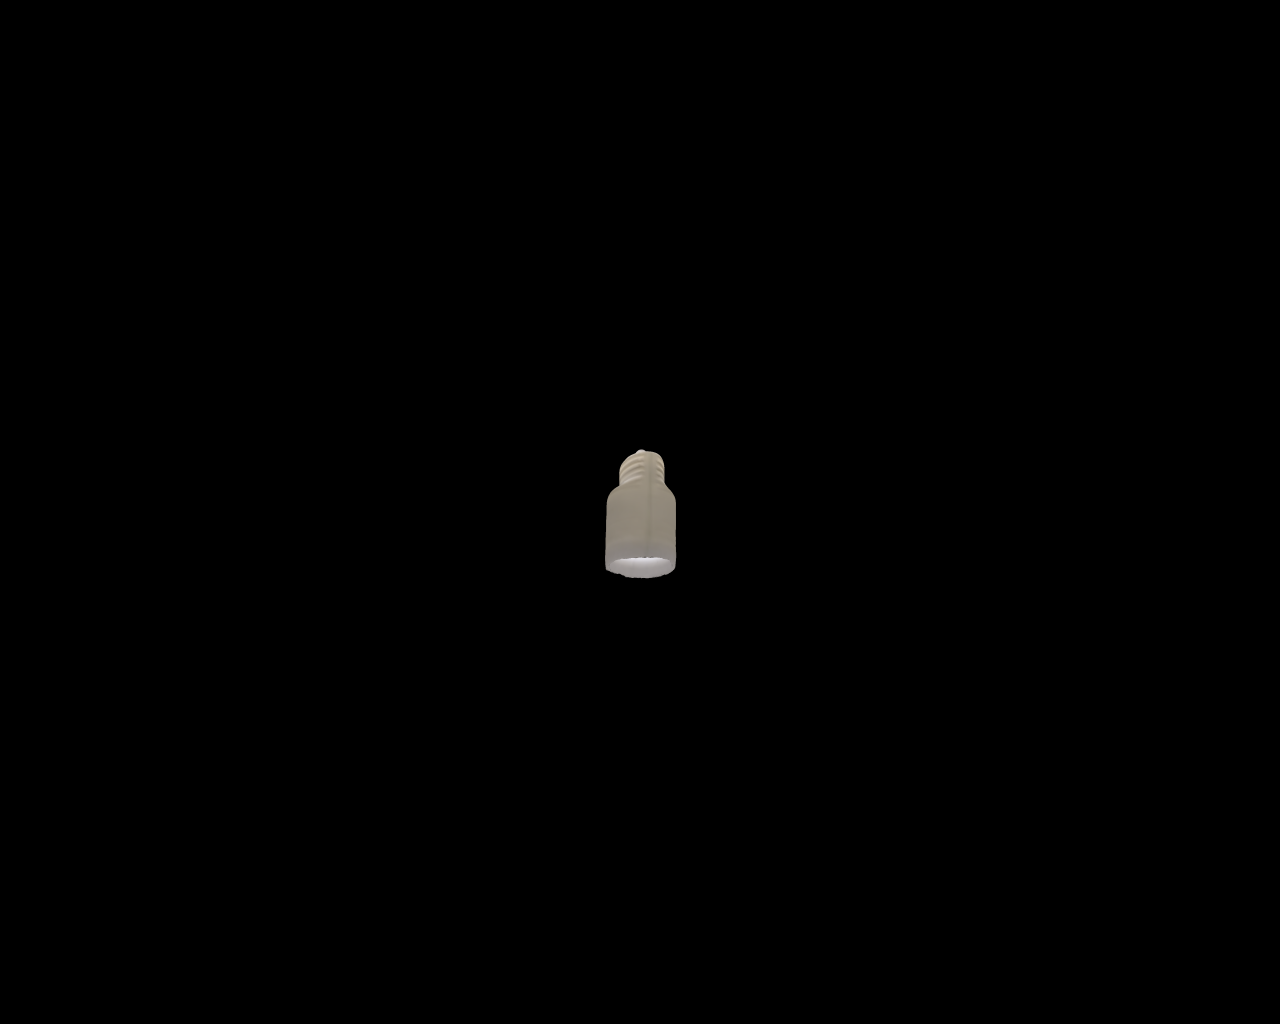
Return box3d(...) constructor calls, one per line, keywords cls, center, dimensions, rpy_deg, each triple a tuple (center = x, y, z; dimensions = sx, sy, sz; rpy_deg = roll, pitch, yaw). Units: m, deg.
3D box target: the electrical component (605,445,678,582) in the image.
box3d(cls="electrical component", center=(0.001, -0.003, 0.650), dimensions=(0.043, 0.081, 0.043), rpy_deg=(0, -23, 0))
